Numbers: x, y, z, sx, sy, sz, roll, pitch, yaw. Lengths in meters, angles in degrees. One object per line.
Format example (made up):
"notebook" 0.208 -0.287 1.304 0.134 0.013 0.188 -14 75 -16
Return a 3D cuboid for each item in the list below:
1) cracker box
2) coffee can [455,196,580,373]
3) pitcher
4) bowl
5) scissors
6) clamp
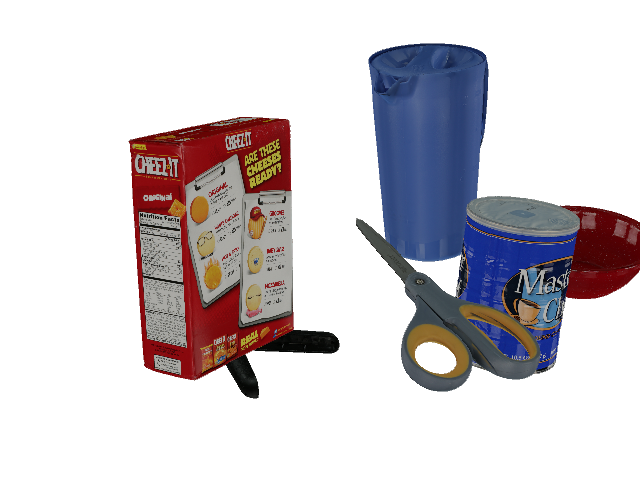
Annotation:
"cracker box" -0.097 0.001 0.991 0.072 0.214 0.163 7 16 32
"coffee can" 0.178 0.040 0.993 0.103 0.140 0.103 5 18 -2
"pitcher" 0.134 -0.107 1.261 0.149 0.243 0.145 -4 25 -1
"bowl" 0.282 0.018 1.167 0.162 0.055 0.162 -1 27 0
"scissors" 0.059 0.043 0.728 0.096 0.016 0.202 -25 41 -33
"clamp" -0.105 0.123 1.260 0.210 0.036 0.164 14 23 26
